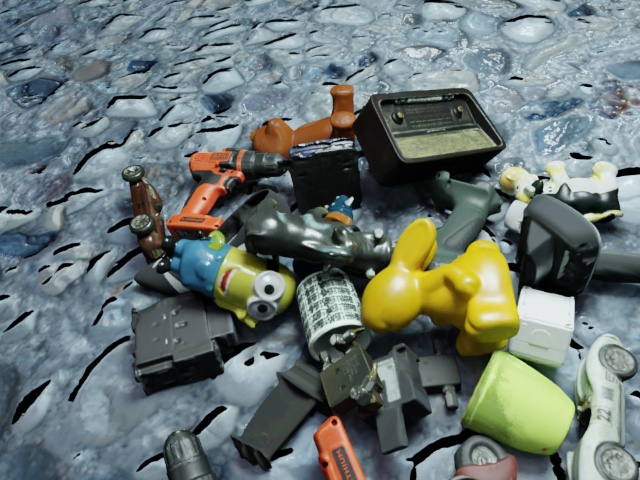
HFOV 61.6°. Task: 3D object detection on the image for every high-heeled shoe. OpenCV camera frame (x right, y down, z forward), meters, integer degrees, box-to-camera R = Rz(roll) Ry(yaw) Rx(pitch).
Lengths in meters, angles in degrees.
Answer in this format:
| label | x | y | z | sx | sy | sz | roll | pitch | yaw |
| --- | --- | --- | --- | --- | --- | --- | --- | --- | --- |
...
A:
| label | x | y | z | sx | sy | sz | roll | pitch | yaw |
| --- | --- | --- | --- | --- | --- | --- | --- | --- | --- |
| high-heeled shoe | -0.160 | 0.004 | 0.767 | 0.249 | 0.145 | 0.086 | -10 | 45 | -3 |

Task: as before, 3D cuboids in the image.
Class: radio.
| label | x | y | z | sx | sy | sz | roll | pitch | yaw |
| --- | --- | --- | --- | --- | --- | --- | --- | --- | --- |
| radio | 0.171 | -0.166 | 0.848 | 0.229 | 0.073 | 0.131 | -12 | 69 | -33 |

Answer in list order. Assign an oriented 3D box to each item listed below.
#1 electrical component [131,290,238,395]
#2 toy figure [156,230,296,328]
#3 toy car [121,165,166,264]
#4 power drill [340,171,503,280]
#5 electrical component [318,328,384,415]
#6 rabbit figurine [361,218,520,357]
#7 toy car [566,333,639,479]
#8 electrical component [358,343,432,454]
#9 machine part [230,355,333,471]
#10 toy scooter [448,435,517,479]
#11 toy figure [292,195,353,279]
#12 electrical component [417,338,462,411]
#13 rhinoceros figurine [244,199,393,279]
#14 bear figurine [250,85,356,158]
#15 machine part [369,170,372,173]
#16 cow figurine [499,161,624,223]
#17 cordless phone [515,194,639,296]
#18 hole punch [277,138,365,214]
| label | x | y | z | sx | sy | sz | roll | pitch | yaw |
| --- | --- | --- | --- | --- | --- | --- | --- | --- | --- |
| electrical component | -0.178 | 0.128 | 0.713 | 0.134 | 0.058 | 0.115 | -17 | 48 | -6 |
| toy figure | -0.119 | 0.042 | 0.710 | 0.180 | 0.082 | 0.089 | 21 | 36 | 5 |
| toy car | -0.280 | -0.045 | 0.875 | 0.053 | 0.089 | 0.202 | -20 | 45 | -7 |
| power drill | 0.160 | -0.007 | 0.768 | 0.232 | 0.085 | 0.207 | 17 | 48 | 22 |
| electrical component | 0.034 | 0.148 | 0.603 | 0.078 | 0.045 | 0.102 | -31 | 39 | 13 |
| rabbit figurine | 0.131 | 0.058 | 0.632 | 0.173 | 0.121 | 0.162 | -9 | 75 | 9 |
| toy car | 0.291 | 0.189 | 0.558 | 0.056 | 0.073 | 0.202 | 11 | 49 | 19 |
| electrical component | 0.083 | 0.183 | 0.602 | 0.075 | 0.047 | 0.119 | -29 | 42 | 17 |
| machine part | -0.039 | 0.202 | 0.630 | 0.084 | 0.039 | 0.139 | 32 | 57 | 27 |
| toy scooter | 0.140 | 0.279 | 0.501 | 0.184 | 0.075 | 0.135 | -28 | 49 | -22 |
| toy figure | 0.011 | -0.007 | 0.808 | 0.064 | 0.057 | 0.154 | 12 | 49 | 27 |
| electrical component | 0.135 | 0.162 | 0.648 | 0.063 | 0.021 | 0.094 | -6 | 46 | 5 |
| rhinoceros figurine | -0.001 | -0.002 | 0.689 | 0.190 | 0.073 | 0.112 | 11 | 7 | -10 |
| bear figurine | -0.035 | -0.191 | 0.949 | 0.196 | 0.131 | 0.120 | 2 | 50 | 3 |
| machine part | 0.154 | -0.189 | 0.947 | 0.079 | 0.079 | 0.243 | 20 | 53 | 26 |
| cow figurine | 0.355 | -0.064 | 0.800 | 0.168 | 0.068 | 0.098 | 2 | 53 | 13 |
| cordless phone | 0.343 | 0.017 | 0.665 | 0.184 | 0.146 | 0.089 | 4 | 55 | 16 |
| hole punch | 0.008 | -0.115 | 0.880 | 0.142 | 0.115 | 0.092 | -6 | 38 | 4 |
